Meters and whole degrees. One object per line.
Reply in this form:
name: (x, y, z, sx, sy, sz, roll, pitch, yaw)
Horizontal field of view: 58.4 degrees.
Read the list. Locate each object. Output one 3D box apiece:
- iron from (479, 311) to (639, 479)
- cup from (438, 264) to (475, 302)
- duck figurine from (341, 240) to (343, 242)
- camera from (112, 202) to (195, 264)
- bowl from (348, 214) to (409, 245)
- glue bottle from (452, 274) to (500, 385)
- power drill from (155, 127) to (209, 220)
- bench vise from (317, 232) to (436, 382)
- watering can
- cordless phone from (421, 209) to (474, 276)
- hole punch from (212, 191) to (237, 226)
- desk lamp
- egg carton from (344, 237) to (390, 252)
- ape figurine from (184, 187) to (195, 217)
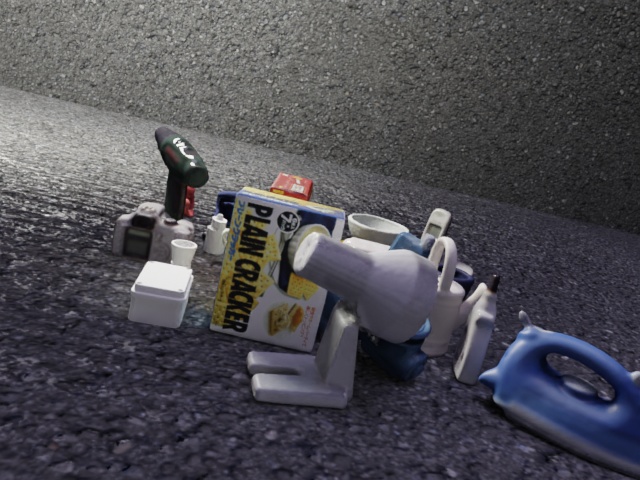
iron: (0.364, 0.207, 0.790, 0.257, 0.141, 0.119, 23, 18, 32)
cup: (0.242, 0.102, 1.156, 0.117, 0.095, 0.092, 22, 17, 29)
duck figurine: (0.030, -0.009, 1.390, 0.104, 0.086, 0.077, 12, 15, -8)
camera: (-0.306, -0.020, 1.096, 0.143, 0.101, 0.136, 12, 15, -5)
bowl: (0.149, -0.012, 1.529, 0.167, 0.075, 0.167, 13, 15, -3)
glue bottle: (0.249, 0.134, 0.893, 0.037, 0.173, 0.078, 15, 15, 4)
power drill: (-0.326, -0.129, 1.268, 0.076, 0.208, 0.228, 1, 20, -40)
bench vise: (0.082, 0.078, 0.856, 0.207, 0.220, 0.122, 19, 16, 18)
watering can: (0.199, 0.089, 0.971, 0.173, 0.194, 0.100, 6, 17, -27)
cordless phone: (0.273, 0.033, 1.261, 0.147, 0.185, 0.094, 25, 18, 36)
hole punch: (-0.211, -0.083, 1.433, 0.109, 0.091, 0.101, 11, 15, -11)
desk lamp: (0.029, 0.101, 0.735, 0.204, 0.213, 0.117, 9, 16, -18)
egg carton: (0.113, 0.046, 1.296, 0.150, 0.069, 0.107, 13, 15, -3)
ape figurine: (-0.334, -0.111, 1.422, 0.076, 0.092, 0.078, 18, 15, 17)
